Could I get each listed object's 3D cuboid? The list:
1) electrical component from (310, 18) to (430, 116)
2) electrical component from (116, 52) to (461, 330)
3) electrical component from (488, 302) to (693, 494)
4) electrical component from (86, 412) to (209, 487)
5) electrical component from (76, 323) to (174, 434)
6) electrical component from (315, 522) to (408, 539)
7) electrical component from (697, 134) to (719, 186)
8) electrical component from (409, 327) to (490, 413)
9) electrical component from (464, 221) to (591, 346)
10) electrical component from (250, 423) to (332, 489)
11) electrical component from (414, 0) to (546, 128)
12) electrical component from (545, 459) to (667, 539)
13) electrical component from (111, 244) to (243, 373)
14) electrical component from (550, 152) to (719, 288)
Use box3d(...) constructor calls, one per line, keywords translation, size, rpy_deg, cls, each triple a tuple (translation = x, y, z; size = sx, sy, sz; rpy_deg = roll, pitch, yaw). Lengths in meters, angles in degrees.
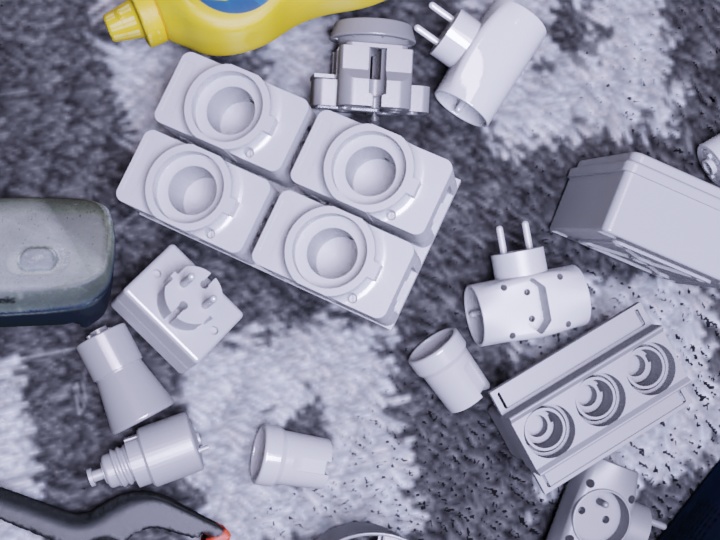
box3d(translation=(0.007, -0.135, 0.716), size=(0.078, 0.058, 0.057), rpy_deg=(2, 92, -10), cls="electrical component")
box3d(translation=(-0.045, -0.051, 0.673), size=(0.186, 0.060, 0.105), rpy_deg=(24, 86, 11), cls="electrical component")
box3d(translation=(0.154, 0.086, 0.738), size=(0.121, 0.063, 0.078), rpy_deg=(-30, 95, -9), cls="electrical component")
box3d(translation=(-0.138, 0.121, 0.698), size=(0.078, 0.040, 0.040), rpy_deg=(-19, 93, -9), cls="electrical component")
box3d(translation=(-0.155, 0.067, 0.695), size=(0.044, 0.044, 0.065), rpy_deg=(-28, 90, -9), cls="electrical component")
box3d(translation=(0.003, 0.216, 0.710), size=(0.099, 0.064, 0.099), rpy_deg=(0, 90, -10), cls="electrical component")
box3d(translation=(0.277, -0.089, 0.773), size=(0.065, 0.044, 0.044), rpy_deg=(-30, 95, -4), cls="electrical component")
box3d(translation=(0.062, 0.069, 0.735), size=(0.040, 0.040, 0.046), rpy_deg=(-37, 101, -8), cls="electrical component")
box3d(translation=(0.112, 0.007, 0.741), size=(0.077, 0.043, 0.079), rpy_deg=(-11, 91, -10), cls="electrical component")
box3d(translation=(-0.046, 0.125, 0.715), size=(0.046, 0.040, 0.040), rpy_deg=(12, 88, -16), cls="electrical component")
box3d(translation=(0.074, -0.151, 0.734), size=(0.079, 0.044, 0.077), rpy_deg=(34, 84, -8), cls="electrical component")
box3d(translation=(0.177, 0.176, 0.751), size=(0.079, 0.044, 0.077), rpy_deg=(22, 86, -9), cls="electrical component")
box3d(translation=(-0.110, 0.020, 0.679), size=(0.065, 0.077, 0.047), rpy_deg=(46, 60, -7), cls="electrical component")
box3d(translation=(0.200, -0.031, 0.724), size=(0.109, 0.109, 0.056), rpy_deg=(22, 89, -9), cls="electrical component")
